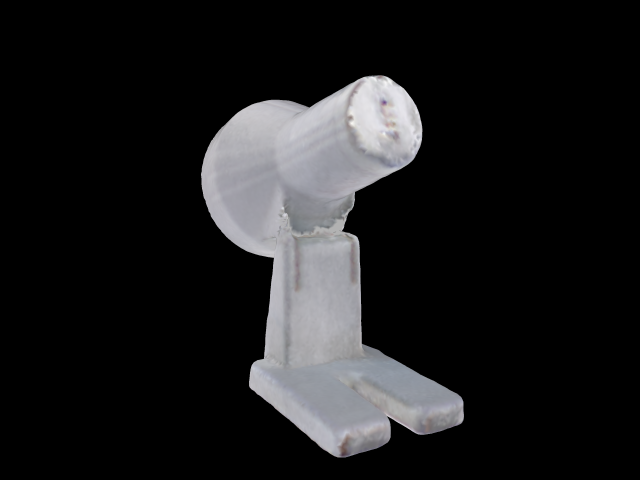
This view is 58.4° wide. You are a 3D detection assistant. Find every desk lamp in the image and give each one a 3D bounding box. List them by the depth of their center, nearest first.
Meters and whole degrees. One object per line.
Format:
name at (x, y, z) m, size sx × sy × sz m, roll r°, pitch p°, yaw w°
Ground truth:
desk lamp at (0.004, 0.001, 0.400) m, size 0.118 × 0.213 × 0.202 m, roll -6°, pitch 11°, yaw -31°
